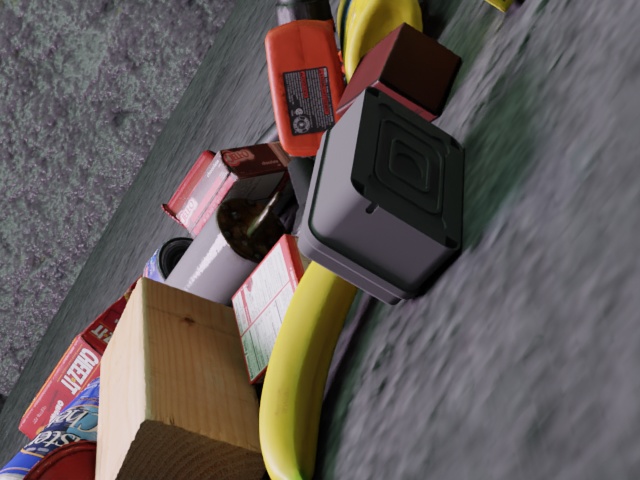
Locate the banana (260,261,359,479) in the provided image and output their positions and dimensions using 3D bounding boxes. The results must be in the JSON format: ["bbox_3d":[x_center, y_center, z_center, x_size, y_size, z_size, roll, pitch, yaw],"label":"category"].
[{"bbox_3d":[-0.002,0.072,0.654,0.070,0.037,0.197,-15,52,41],"label":"banana"}]

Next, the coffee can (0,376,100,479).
[{"bbox_3d":[-0.187,0.188,0.852,0.103,0.103,0.140,-51,-2,38],"label":"coffee can"}]

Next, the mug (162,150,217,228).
[{"bbox_3d":[-0.108,-0.040,1.172,0.081,0.093,0.117,-56,45,5],"label":"mug"}]

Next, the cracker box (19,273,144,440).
[{"bbox_3d":[-0.214,0.117,1.147,0.164,0.072,0.213,-52,-1,32],"label":"cracker box"}]

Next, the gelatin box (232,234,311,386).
[{"bbox_3d":[-0.025,0.051,0.748,0.089,0.030,0.073,-50,46,42],"label":"gelatin box"}]

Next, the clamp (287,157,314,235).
[{"bbox_3d":[-0.005,0.001,0.809,0.210,0.036,0.164,-10,61,70],"label":"clamp"}]

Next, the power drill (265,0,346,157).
[{"bbox_3d":[-0.010,-0.155,0.885,0.187,0.057,0.184,-85,-16,-72],"label":"power drill"}]

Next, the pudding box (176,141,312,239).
[{"bbox_3d":[-0.069,-0.048,1.005,0.113,0.039,0.090,-13,-30,-48],"label":"pudding box"}]

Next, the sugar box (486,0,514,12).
[{"bbox_3d":[0.151,-0.243,0.708,0.176,0.048,0.093,-53,16,18],"label":"sugar box"}]

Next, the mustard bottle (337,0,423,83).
[{"bbox_3d":[0.047,-0.187,0.929,0.191,0.058,0.096,-97,18,-67],"label":"mustard bottle"}]

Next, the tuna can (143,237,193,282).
[{"bbox_3d":[-0.137,0.039,1.100,0.034,0.086,0.086,-48,19,39],"label":"tuna can"}]

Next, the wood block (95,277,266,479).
[{"bbox_3d":[-0.104,0.120,0.773,0.090,0.090,0.206,-63,19,17],"label":"wood block"}]

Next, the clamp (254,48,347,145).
[{"bbox_3d":[-0.006,-0.157,1.110,0.172,0.039,0.120,-34,31,48],"label":"clamp"}]

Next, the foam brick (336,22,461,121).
[{"bbox_3d":[0.056,-0.111,0.775,0.078,0.053,0.051,-26,38,65],"label":"foam brick"}]

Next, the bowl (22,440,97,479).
[{"bbox_3d":[-0.151,0.223,0.749,0.055,0.162,0.162,-5,50,31],"label":"bowl"}]
